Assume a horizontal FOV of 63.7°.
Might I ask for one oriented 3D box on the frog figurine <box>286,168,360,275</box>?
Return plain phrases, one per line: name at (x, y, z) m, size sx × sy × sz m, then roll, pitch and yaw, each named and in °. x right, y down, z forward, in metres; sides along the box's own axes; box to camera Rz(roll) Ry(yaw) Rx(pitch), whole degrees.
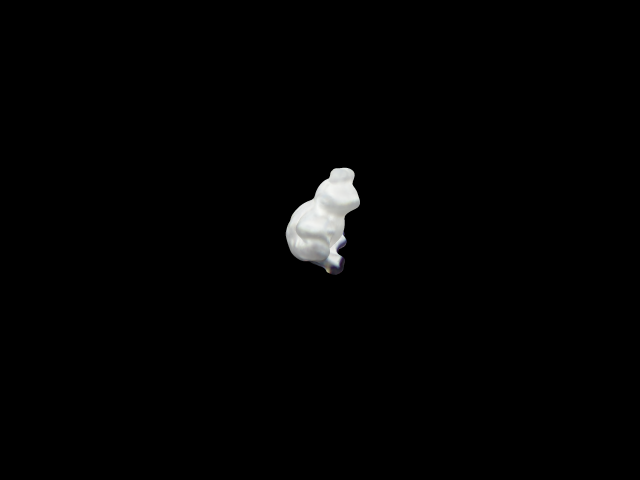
frog figurine at (0.003, -0.043, 0.850) m, size 0.123 × 0.156 × 0.140 m, roll 14°, pitch 37°, yaw 20°
